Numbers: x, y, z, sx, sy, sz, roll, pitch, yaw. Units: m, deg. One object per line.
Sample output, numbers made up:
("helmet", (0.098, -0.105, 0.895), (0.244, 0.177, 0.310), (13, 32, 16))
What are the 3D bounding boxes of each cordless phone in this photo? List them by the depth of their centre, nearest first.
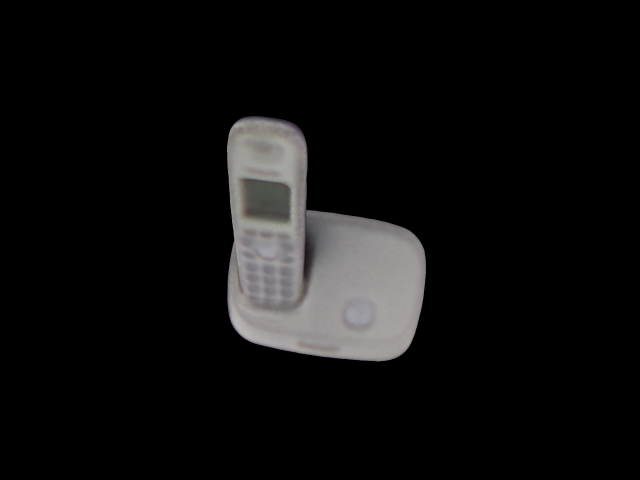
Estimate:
("cordless phone", (0.004, 0.001, 0.400), (0.147, 0.185, 0.094), (5, 51, 5))
